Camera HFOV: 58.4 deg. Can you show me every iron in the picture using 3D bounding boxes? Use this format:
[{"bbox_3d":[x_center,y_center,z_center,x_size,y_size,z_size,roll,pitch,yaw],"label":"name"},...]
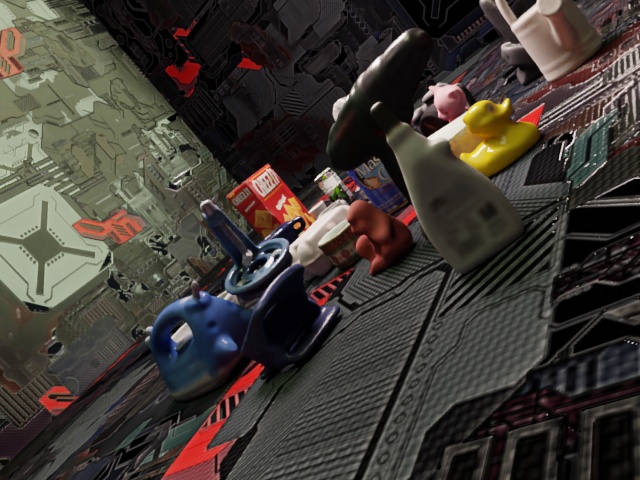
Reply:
[{"bbox_3d":[-0.208,0.161,0.897,0.257,0.141,0.119,-34,10,38],"label":"iron"}]

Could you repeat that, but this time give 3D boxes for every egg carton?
[{"bbox_3d":[0.009,0.004,1.011,0.150,0.069,0.107,-45,9,-29],"label":"egg carton"}]

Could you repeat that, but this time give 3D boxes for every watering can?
[{"bbox_3d":[0.367,-0.369,0.937,0.101,0.194,0.172,-41,8,-5],"label":"watering can"}]

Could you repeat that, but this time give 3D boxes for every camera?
[{"bbox_3d":[0.263,-0.286,1.307,0.143,0.101,0.137,-31,12,48],"label":"camera"}]

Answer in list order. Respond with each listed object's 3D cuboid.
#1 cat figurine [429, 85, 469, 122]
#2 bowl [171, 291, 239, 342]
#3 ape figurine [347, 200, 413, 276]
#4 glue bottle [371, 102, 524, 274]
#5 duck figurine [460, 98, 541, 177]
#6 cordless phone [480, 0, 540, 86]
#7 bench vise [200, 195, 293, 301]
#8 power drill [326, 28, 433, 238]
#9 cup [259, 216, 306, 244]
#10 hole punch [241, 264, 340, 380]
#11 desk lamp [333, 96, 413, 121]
[{"bbox_3d":[0.263,-0.267,1.139,0.067,0.118,0.128,-38,9,17],"label":"cat figurine"},{"bbox_3d":[-0.202,0.171,1.057,0.167,0.075,0.167,-39,8,7],"label":"bowl"},{"bbox_3d":[0.069,-0.011,0.732,0.076,0.092,0.077,-41,8,-3],"label":"ape figurine"},{"bbox_3d":[0.105,-0.056,0.519,0.078,0.173,0.037,-38,9,16],"label":"glue bottle"},{"bbox_3d":[0.221,-0.138,0.748,0.104,0.086,0.077,-38,9,18],"label":"duck figurine"},{"bbox_3d":[0.380,-0.407,1.119,0.094,0.185,0.148,-37,9,22],"label":"cordless phone"},{"bbox_3d":[-0.125,0.035,0.917,0.122,0.220,0.207,-45,9,-28],"label":"bench vise"},{"bbox_3d":[0.108,-0.112,0.682,0.076,0.208,0.229,-46,10,-32],"label":"power drill"},{"bbox_3d":[-0.058,0.015,1.170,0.117,0.095,0.092,-38,8,13],"label":"cup"},{"bbox_3d":[-0.049,0.097,0.692,0.101,0.091,0.109,-32,11,44],"label":"hole punch"},{"bbox_3d":[0.133,-0.231,1.198,0.117,0.213,0.204,-31,13,48],"label":"desk lamp"}]
